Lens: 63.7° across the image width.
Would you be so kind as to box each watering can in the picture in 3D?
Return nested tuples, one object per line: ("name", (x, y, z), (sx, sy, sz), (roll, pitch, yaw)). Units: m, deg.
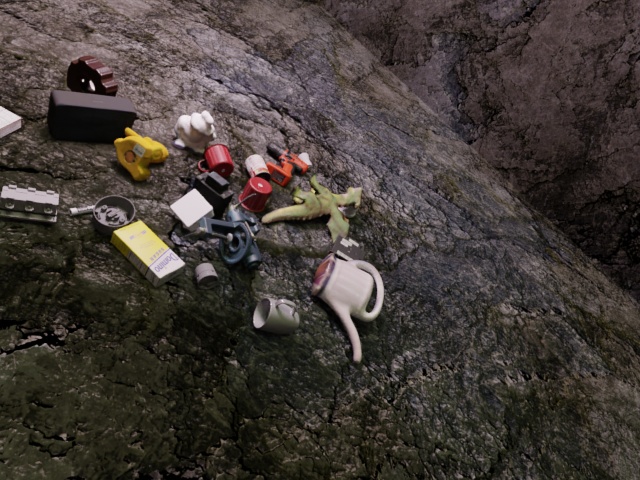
("watering can", (0.076, 0.173, 1.501), (0.224, 0.102, 0.356), (28, 44, -5))

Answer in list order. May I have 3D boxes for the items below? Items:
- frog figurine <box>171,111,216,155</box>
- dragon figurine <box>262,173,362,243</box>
("frog figurine", (-0.417, -0.381, 1.747), (0.137, 0.156, 0.125), (31, 32, -3))
("dragon figurine", (0.005, -0.089, 1.776), (0.243, 0.120, 0.417), (44, 53, 5))
